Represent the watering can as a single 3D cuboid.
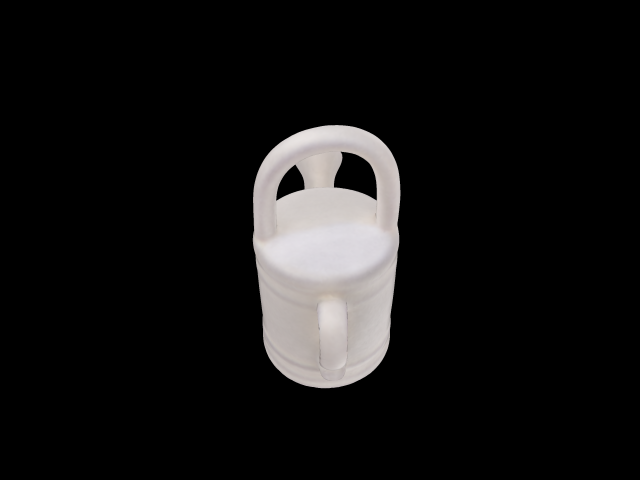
[{"bbox_3d":[0.001,0.002,0.400,0.101,0.194,0.172,-18,45,-18],"label":"watering can"}]
